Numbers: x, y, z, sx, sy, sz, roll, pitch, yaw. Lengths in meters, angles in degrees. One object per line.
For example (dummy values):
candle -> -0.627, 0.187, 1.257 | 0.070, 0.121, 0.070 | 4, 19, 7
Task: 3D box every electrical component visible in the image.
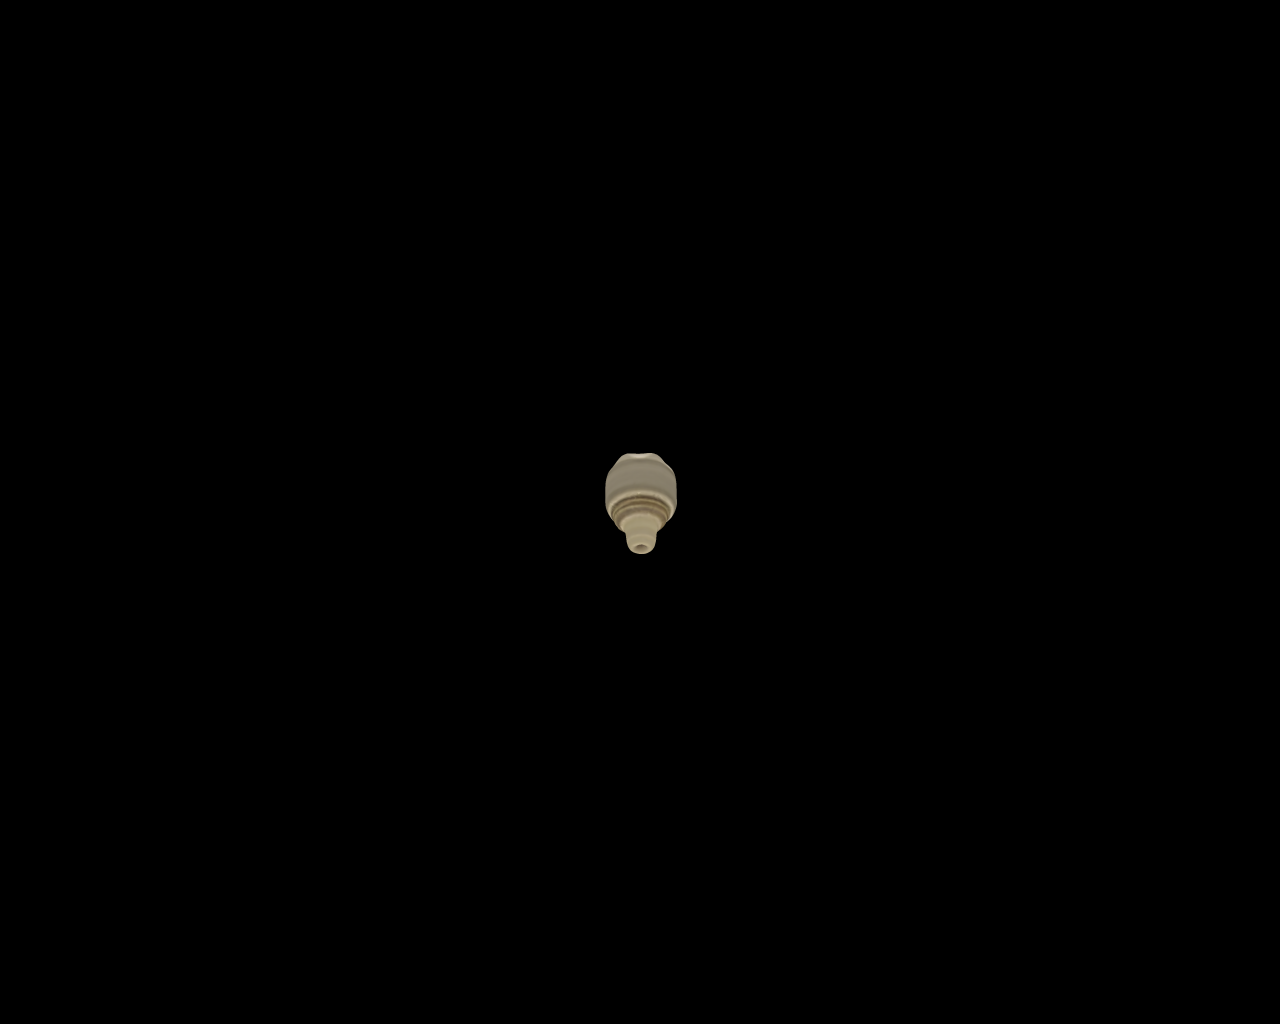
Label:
electrical component -> 0.001, -0.003, 0.650 | 0.043, 0.062, 0.043 | 0, -35, 0
